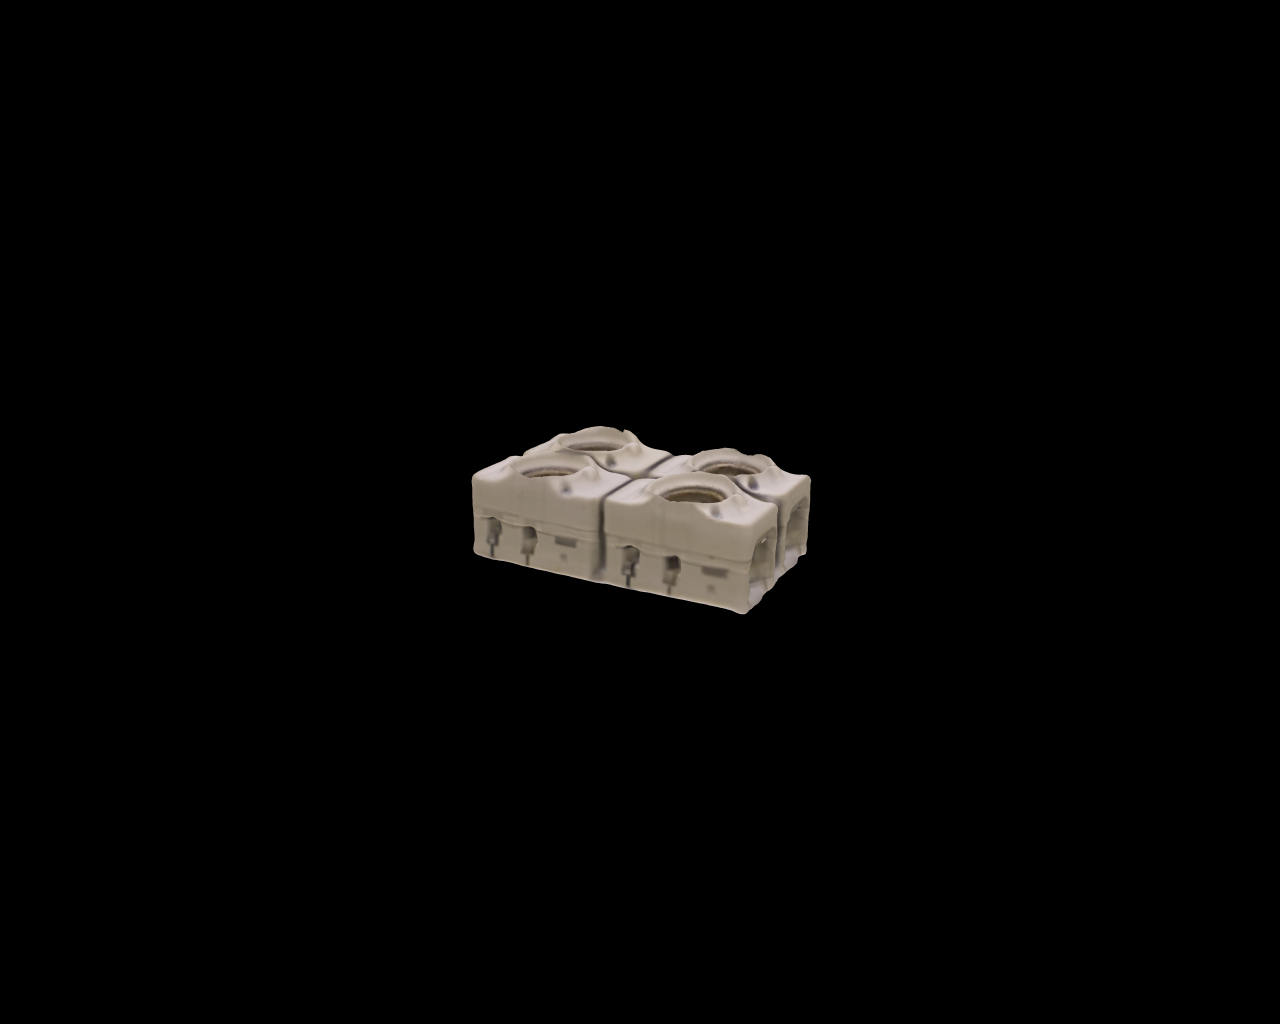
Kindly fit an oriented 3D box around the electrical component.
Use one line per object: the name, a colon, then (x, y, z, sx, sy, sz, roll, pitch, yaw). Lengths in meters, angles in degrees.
electrical component: (0.001, -0.003, 0.650, 0.186, 0.060, 0.105, 11, 23, 27)
